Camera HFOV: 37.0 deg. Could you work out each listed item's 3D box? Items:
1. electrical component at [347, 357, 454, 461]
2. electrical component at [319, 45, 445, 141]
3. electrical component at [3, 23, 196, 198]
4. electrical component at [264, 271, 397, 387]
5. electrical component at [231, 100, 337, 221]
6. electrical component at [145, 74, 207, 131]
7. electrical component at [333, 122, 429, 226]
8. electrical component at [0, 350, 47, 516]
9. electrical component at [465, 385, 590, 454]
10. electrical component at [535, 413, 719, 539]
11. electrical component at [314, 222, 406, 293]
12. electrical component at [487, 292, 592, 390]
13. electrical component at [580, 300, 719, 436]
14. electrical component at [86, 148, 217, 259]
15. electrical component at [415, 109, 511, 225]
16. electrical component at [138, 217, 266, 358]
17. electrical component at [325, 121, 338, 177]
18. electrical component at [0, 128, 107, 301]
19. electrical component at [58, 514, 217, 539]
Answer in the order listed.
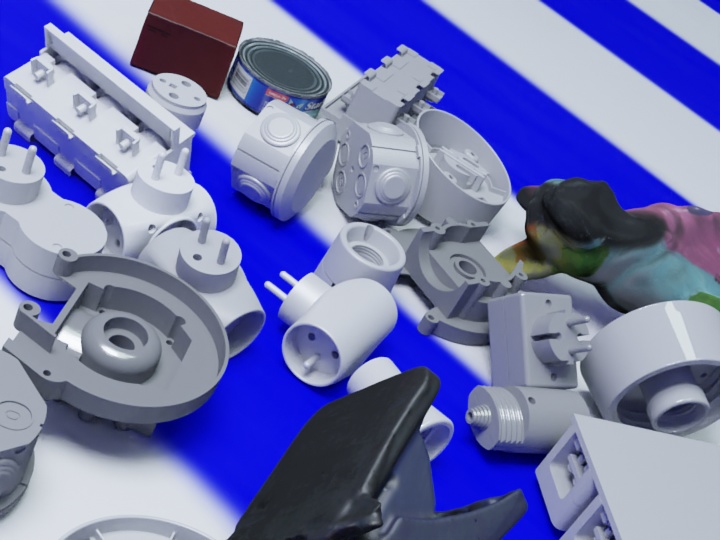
[{"bbox_3d":[0.021,0.085,0.659,0.044,0.044,0.065,-4,41,-40],"label":"electrical component"},{"bbox_3d":[0.027,-0.149,0.951,0.079,0.063,0.121,33,34,5],"label":"electrical component"},{"bbox_3d":[-0.179,-0.098,0.729,0.121,0.078,0.063,39,57,14],"label":"electrical component"},{"bbox_3d":[-0.026,0.029,0.694,0.079,0.044,0.077,37,34,11],"label":"electrical component"},{"bbox_3d":[-0.055,-0.080,0.786,0.051,0.080,0.080,30,33,10],"label":"electrical component"},{"bbox_3d":[-0.139,-0.108,0.781,0.045,0.055,0.045,20,35,-14],"label":"electrical component"},{"bbox_3d":[0.016,-0.075,0.832,0.051,0.080,0.080,4,41,-25],"label":"electrical component"},{"bbox_3d":[-0.190,0.076,0.504,0.080,0.051,0.080,20,35,-14],"label":"electrical component"},{"bbox_3d":[0.104,0.097,0.701,0.081,0.043,0.043,8,39,-29],"label":"electrical component"},{"bbox_3d":[0.211,0.165,0.674,0.186,0.060,0.105,14,36,-21],"label":"electrical component"},{"bbox_3d":[0.000,0.000,0.748,0.055,0.047,0.055,20,35,-14],"label":"electrical component"},{"bbox_3d":[0.130,0.048,0.735,0.047,0.077,0.065,4,78,-32],"label":"electrical component"},{"bbox_3d":[0.215,0.079,0.754,0.108,0.108,0.060,12,44,-24],"label":"electrical component"},{"bbox_3d":[-0.128,-0.043,0.681,0.044,0.079,0.077,41,35,24],"label":"electrical component"},{"bbox_3d":[0.079,-0.080,0.896,0.099,0.064,0.099,20,34,-14],"label":"electrical component"},{"bbox_3d":[-0.093,0.002,0.648,0.044,0.079,0.077,-26,61,-38],"label":"electrical component"},{"bbox_3d":[-0.051,-0.099,0.846,0.062,0.048,0.048,11,37,-13],"label":"electrical component"},{"bbox_3d":[-0.209,-0.049,0.635,0.138,0.073,0.052,35,34,8],"label":"electrical component"},{"bbox_3d":[-0.093,0.151,0.465,0.099,0.064,0.099,20,35,-14],"label":"electrical component"}]
